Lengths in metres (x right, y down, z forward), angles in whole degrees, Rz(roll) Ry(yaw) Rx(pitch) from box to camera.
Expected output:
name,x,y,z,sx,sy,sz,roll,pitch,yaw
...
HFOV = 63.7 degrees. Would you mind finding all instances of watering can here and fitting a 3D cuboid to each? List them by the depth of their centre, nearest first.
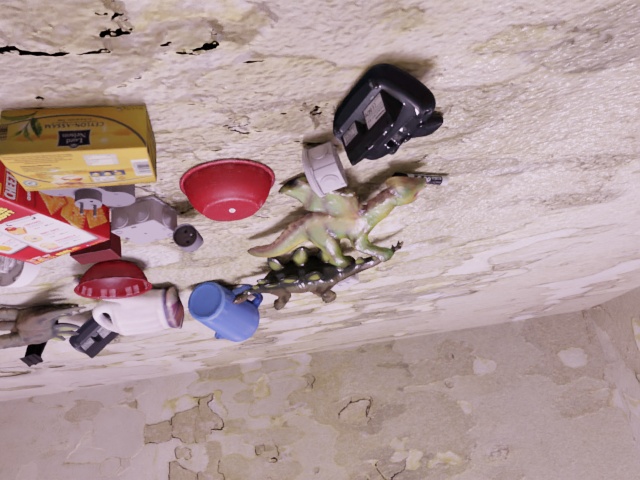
name,x,y,z,sx,sy,sz,roll,pitch,yaw
watering can,-0.472,0.170,1.315,0.224,0.106,0.340,-8,-29,-6

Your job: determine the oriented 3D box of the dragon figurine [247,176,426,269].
name,x,y,z,sx,sy,sz,roll,pitch,yaw
dragon figurine,0.003,-0.050,0.984,0.409,0.125,0.238,-9,-38,16
